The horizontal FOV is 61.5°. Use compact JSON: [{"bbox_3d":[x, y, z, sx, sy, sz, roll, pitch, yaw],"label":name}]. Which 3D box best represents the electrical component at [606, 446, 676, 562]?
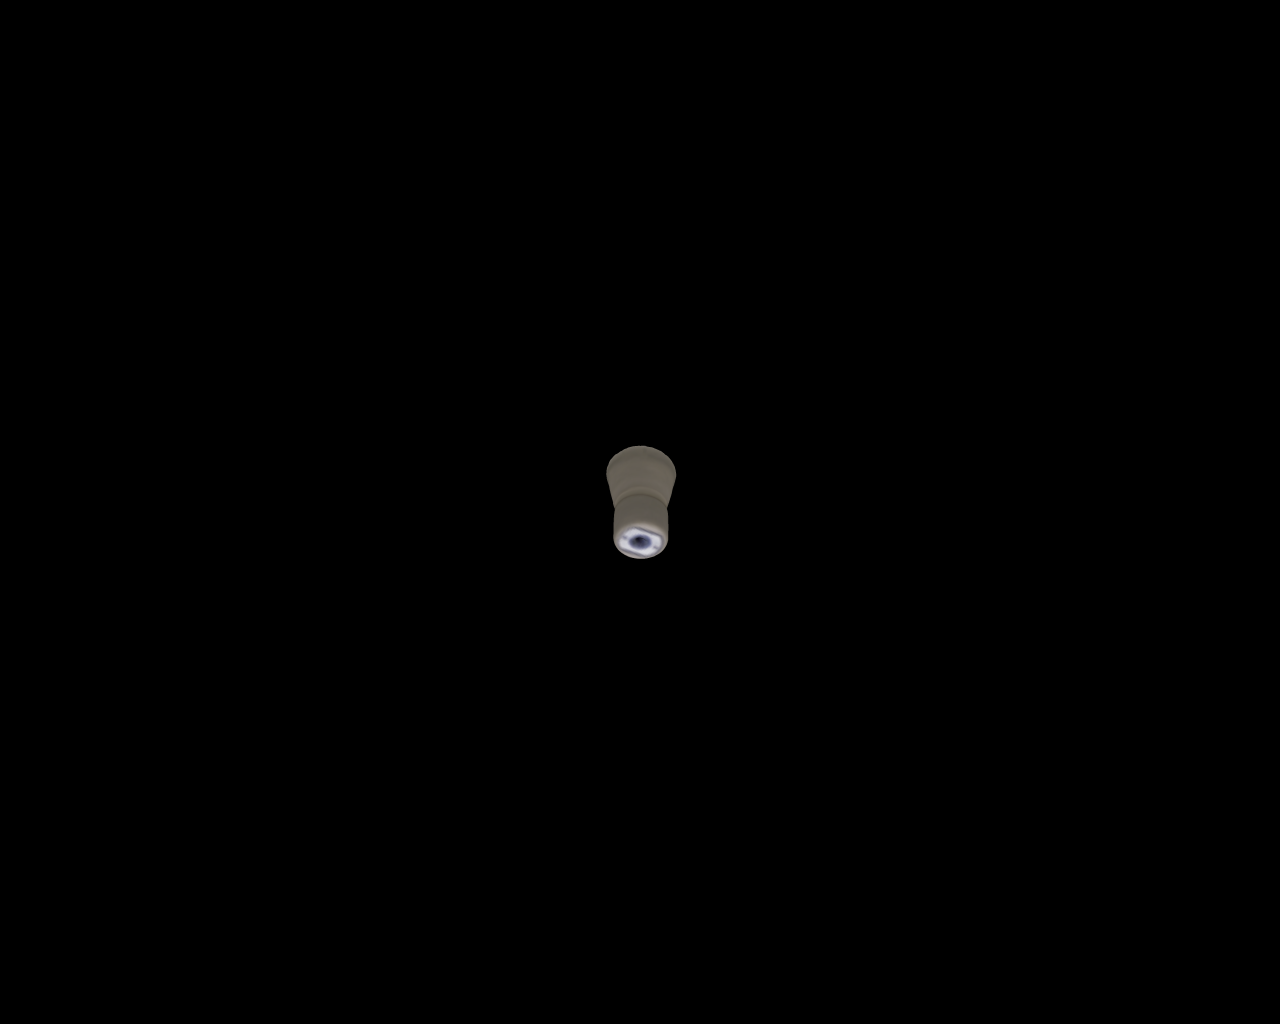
[{"bbox_3d":[0.001,-0.003,0.650,0.044,0.044,0.065,0,45,0],"label":"electrical component"}]
